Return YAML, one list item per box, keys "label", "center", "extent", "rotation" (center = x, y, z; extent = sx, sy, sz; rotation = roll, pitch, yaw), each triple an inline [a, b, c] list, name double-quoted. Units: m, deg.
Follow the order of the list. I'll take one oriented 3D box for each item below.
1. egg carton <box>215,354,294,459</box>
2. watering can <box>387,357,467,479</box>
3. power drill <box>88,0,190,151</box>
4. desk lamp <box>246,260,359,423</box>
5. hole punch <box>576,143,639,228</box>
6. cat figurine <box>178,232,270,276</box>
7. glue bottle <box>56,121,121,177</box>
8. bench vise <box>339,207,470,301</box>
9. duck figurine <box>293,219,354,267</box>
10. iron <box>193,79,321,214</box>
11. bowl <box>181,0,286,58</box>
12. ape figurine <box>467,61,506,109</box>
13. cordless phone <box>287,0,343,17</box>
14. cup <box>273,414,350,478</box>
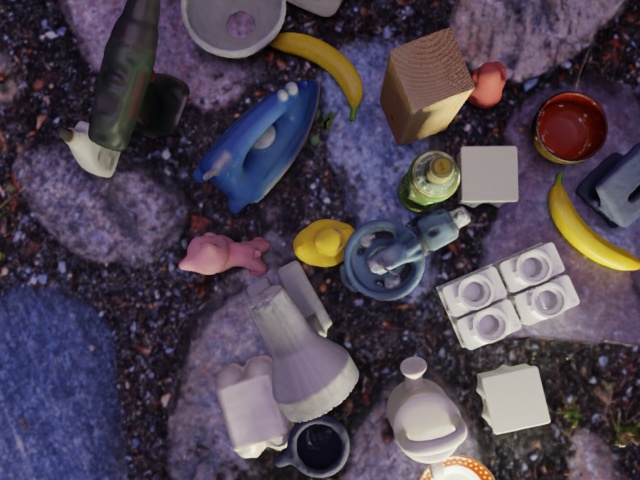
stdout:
- label: "egg carton"
  center: [-0.102, 0.260, 0.895]
  extent: [0.107, 0.069, 0.150]
  rotation: [-18, 86, 0]
- label: "watering can"
  center: [0.150, 0.260, 0.826]
  extent: [0.101, 0.194, 0.173]
  rotation: [-35, 86, 0]
- label: "power drill"
  center: [-0.266, -0.237, 0.857]
  extent: [0.075, 0.208, 0.230]
  rotation: [18, 87, 3]
- label: "desk lamp"
  center: [-0.038, 0.139, 0.828]
  extent: [0.118, 0.213, 0.203]
  rotation: [-30, 86, 0]
- label: "hole punch"
  center: [0.479, -0.083, 0.889]
  extent: [0.109, 0.091, 0.101]
  rotation: [-45, 87, -1]
- label: "cat figurine"
  center: [-0.148, 0.022, 0.885]
  extent: [0.127, 0.118, 0.067]
  rotation: [1, 87, 2]
- label: "glue bottle"
  center: [-0.354, -0.146, 0.872]
  extent: [0.037, 0.173, 0.078]
  rotation: [18, 87, 3]
- label: "bench vise"
  center: [0.118, 0.001, 0.828]
  extent: [0.121, 0.220, 0.207]
  rotation: [43, 89, 4]
- label: "duck figurine"
  center: [0.008, 0.003, 0.898]
  extent: [0.104, 0.086, 0.077]
  rotation: [-10, 86, 1]
- label: "iron"
  center: [-0.089, -0.170, 0.882]
  extent: [0.118, 0.141, 0.258]
  rotation: [39, 88, 3]
- label: "bowl"
  center: [-0.135, -0.366, 0.928]
  extent: [0.167, 0.075, 0.167]
  rotation: [0, 87, 1]
- label: "ape figurine"
  center: [0.261, -0.251, 0.903]
  extent: [0.078, 0.092, 0.076]
  rotation: [-11, 86, 1]
- label: "cordless phone"
  center: [-0.023, -0.436, 0.874]
  extent: [0.147, 0.185, 0.094]
  rotation: [25, 88, 3]
- label: "cup"
  center: [-0.013, 0.309, 0.877]
  extent: [0.117, 0.095, 0.092]
  rotation: [-23, 86, 0]
